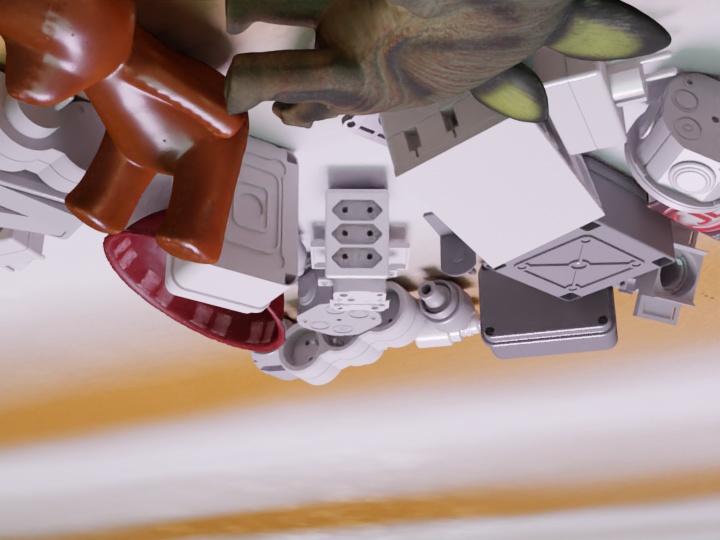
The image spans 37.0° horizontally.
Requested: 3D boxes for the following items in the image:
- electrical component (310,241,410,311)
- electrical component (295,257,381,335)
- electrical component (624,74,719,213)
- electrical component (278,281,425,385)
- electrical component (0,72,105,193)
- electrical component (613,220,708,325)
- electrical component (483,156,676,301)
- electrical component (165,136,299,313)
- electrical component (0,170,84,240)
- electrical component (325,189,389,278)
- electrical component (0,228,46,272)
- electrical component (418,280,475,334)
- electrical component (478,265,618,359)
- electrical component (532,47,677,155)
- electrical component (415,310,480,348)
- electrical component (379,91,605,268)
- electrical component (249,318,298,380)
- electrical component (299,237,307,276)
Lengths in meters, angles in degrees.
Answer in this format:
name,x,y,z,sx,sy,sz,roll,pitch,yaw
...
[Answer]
name,x,y,z,sx,sy,sz,roll,pitch,yaw
electrical component,0.000,0.000,0.881,0.081,0.063,0.042,0,156,0
electrical component,-0.018,0.021,0.941,0.080,0.051,0.080,0,155,0
electrical component,0.215,-0.081,0.686,0.080,0.080,0.051,6,149,-11
electrical component,0.000,0.065,1.009,0.138,0.052,0.074,-27,147,18
electrical component,-0.210,-0.100,0.684,0.138,0.052,0.074,22,148,-38
electrical component,0.239,0.000,0.867,0.042,0.081,0.064,13,-179,-24
electrical component,0.166,-0.028,0.825,0.109,0.056,0.109,20,148,-36
electrical component,-0.090,-0.034,0.752,0.078,0.113,0.057,17,148,-31
electrical component,-0.225,-0.060,0.760,0.096,0.061,0.062,17,151,-31
electrical component,-0.001,-0.029,0.827,0.047,0.065,0.076,0,-176,1
electrical component,-0.283,-0.023,0.857,0.083,0.047,0.076,-10,153,21
electrical component,0.074,0.029,0.967,0.043,0.043,0.062,-13,150,27
electrical component,0.161,0.029,0.924,0.113,0.078,0.057,-7,157,16
electrical component,0.151,-0.116,0.648,0.076,0.047,0.083,-11,152,21
electrical component,0.085,0.051,1.017,0.078,0.040,0.040,-6,154,15
electrical component,0.089,-0.072,0.712,0.089,0.061,0.150,-26,147,20
electrical component,-0.064,0.076,1.069,0.079,0.043,0.077,-6,154,13
electrical component,-0.060,-0.012,0.892,0.035,0.035,0.061,-6,156,13
